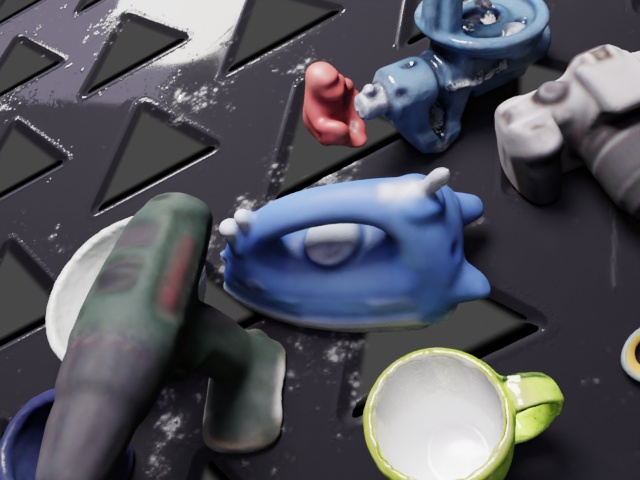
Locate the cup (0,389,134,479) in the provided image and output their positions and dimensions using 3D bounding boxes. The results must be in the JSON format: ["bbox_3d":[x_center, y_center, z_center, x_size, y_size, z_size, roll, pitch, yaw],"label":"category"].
[{"bbox_3d":[-0.211,0.192,0.480,0.091,0.095,0.118,28,73,34],"label":"cup"}]

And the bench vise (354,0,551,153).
[{"bbox_3d":[0.121,-0.190,0.509,0.121,0.220,0.207,29,73,35],"label":"bench vise"}]

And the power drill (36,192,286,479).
[{"bbox_3d":[-0.100,0.090,0.428,0.075,0.209,0.229,-11,55,17],"label":"power drill"}]

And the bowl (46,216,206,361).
[{"bbox_3d":[-0.176,0.061,0.564,0.167,0.075,0.167,-11,55,16],"label":"bowl"}]

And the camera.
[{"bbox_3d":[0.233,-0.080,0.466,0.143,0.101,0.136,-23,53,8],"label":"camera"}]

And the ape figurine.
[{"bbox_3d":[0.011,-0.148,0.610,0.075,0.092,0.078,19,68,32],"label":"ape figurine"}]

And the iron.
[{"bbox_3d":[0.004,0.002,0.484,0.257,0.142,0.118,-8,56,18],"label":"iron"}]
